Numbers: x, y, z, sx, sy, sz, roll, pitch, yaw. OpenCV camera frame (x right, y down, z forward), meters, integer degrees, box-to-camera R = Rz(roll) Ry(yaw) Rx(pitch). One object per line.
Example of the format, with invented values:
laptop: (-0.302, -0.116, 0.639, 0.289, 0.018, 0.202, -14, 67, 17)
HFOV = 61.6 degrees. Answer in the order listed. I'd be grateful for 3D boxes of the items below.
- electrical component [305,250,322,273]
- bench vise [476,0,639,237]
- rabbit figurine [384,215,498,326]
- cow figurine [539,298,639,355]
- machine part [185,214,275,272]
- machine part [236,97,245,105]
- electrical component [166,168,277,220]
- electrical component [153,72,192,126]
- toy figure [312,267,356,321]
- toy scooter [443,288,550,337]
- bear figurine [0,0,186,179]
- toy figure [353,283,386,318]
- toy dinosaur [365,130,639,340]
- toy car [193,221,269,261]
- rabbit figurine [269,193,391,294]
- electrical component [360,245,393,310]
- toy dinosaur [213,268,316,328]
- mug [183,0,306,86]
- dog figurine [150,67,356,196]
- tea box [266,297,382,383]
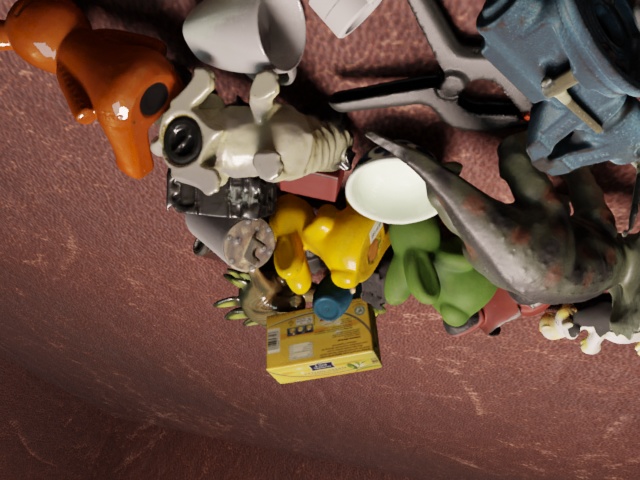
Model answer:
electrical component: (-0.017, 0.014, 0.853, 0.021, 0.063, 0.094, -17, 153, -2)
bench vise: (0.249, -0.141, 0.408, 0.223, 0.129, 0.241, 44, 142, -14)
rabbit figurine: (0.148, 0.026, 0.734, 0.170, 0.159, 0.121, 45, 151, -15)
cow figurine: (0.422, 0.121, 0.808, 0.168, 0.068, 0.098, 1, 140, 18)
machine part: (-0.134, -0.017, 0.773, 0.079, 0.079, 0.243, 41, 174, -34)
machine part: (-0.129, -0.132, 0.699, 0.084, 0.039, 0.139, 43, 143, -23)
electrical component: (-0.115, -0.062, 0.672, 0.115, 0.058, 0.134, 7, -171, 4)
electrical component: (-0.184, -0.170, 0.661, 0.078, 0.045, 0.102, 6, 165, -43)
toy figure: (0.027, 0.063, 0.822, 0.064, 0.154, 0.057, 13, 120, 10)
toy scooter: (0.275, 0.097, 0.803, 0.184, 0.075, 0.135, -31, 151, 13)
bear figurine: (-0.241, -0.175, 0.568, 0.196, 0.120, 0.131, 30, 158, 17)
toy figure: (0.076, 0.100, 0.929, 0.089, 0.082, 0.180, 19, 146, -7)
toy dinosaur: (0.230, 0.002, 0.545, 0.405, 0.192, 0.131, 4, 145, -23)
toy car: (-0.128, 0.002, 0.895, 0.202, 0.053, 0.089, -13, 159, 42)
rabbit figurine: (-0.002, -0.002, 0.761, 0.173, 0.162, 0.121, 24, 166, 23)
electrical component: (0.116, 0.045, 0.813, 0.048, 0.119, 0.074, 30, 142, 44)
toy dinosaur: (-0.079, 0.124, 1.016, 0.199, 0.105, 0.470, 5, 152, 19)
mug: (-0.074, -0.200, 0.534, 0.107, 0.081, 0.109, 11, 159, 28)
dog figurine: (-0.065, -0.105, 0.592, 0.173, 0.121, 0.190, 10, -175, 21)
tea box: (0.005, 0.158, 0.843, 0.170, 0.098, 0.068, -11, 144, 12)
